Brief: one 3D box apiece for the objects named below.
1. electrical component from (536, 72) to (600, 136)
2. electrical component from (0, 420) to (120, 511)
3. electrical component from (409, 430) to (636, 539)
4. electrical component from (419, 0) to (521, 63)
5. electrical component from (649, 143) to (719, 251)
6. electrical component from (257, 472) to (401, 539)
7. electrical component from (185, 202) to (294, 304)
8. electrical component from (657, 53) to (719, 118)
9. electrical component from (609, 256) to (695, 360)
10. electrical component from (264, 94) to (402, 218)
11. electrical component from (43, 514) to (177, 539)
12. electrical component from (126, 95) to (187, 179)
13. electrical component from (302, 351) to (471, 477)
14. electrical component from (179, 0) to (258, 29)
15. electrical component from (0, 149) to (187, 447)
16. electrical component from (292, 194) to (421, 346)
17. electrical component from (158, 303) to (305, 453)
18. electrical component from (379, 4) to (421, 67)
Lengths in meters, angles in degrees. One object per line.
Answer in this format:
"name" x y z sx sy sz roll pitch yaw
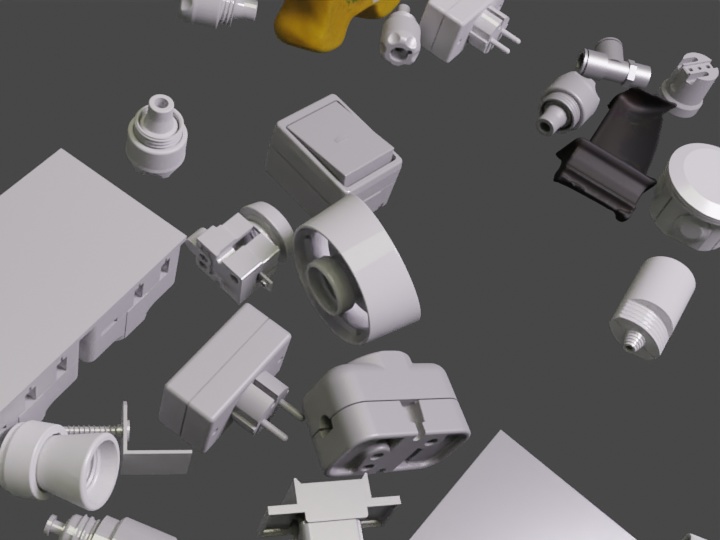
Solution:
"electrical component" 0.171 -0.136 0.906 0.043 0.043 0.062 37 55 11
"electrical component" -0.174 0.112 0.620 0.055 0.045 0.045 7 51 14
"electrical component" 0.119 0.201 0.639 0.186 0.060 0.105 39 54 12
"electrical component" 0.105 -0.215 0.941 0.076 0.047 0.083 37 54 11
"electrical component" 0.281 -0.060 0.879 0.080 0.051 0.080 8 54 -11
"electrical component" -0.017 0.159 0.642 0.081 0.042 0.063 -1 57 -16
"electrical component" -0.078 -0.015 0.747 0.066 0.048 0.055 41 62 14
"electrical component" 0.294 -0.165 0.961 0.040 0.046 0.040 8 54 -11
"electrical component" 0.215 0.032 0.800 0.043 0.043 0.081 33 53 8
"electrical component" -0.024 -0.085 0.802 0.062 0.061 0.096 -33 70 -32
"electrical component" -0.140 0.158 0.607 0.078 0.040 0.040 23 52 1
"electrical component" -0.146 -0.099 0.775 0.043 0.062 0.043 8 54 -11
"electrical component" 0.015 0.090 0.680 0.095 0.053 0.059 3 53 -37
"electrical component" -0.116 -0.219 0.882 0.062 0.043 0.043 10 53 -12
"electrical component" -0.211 0.022 0.671 0.105 0.060 0.186 34 53 9
"electrical component" 0.000 0.000 0.729 0.064 0.099 0.099 -28 67 -24
"electrical component" -0.071 0.079 0.680 0.076 0.047 0.083 35 53 10
"electrical component" 0.035 -0.204 0.921 0.035 0.035 0.061 13 51 -7
